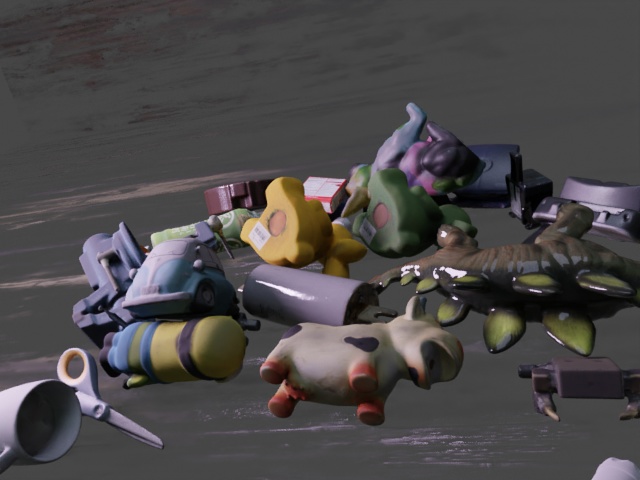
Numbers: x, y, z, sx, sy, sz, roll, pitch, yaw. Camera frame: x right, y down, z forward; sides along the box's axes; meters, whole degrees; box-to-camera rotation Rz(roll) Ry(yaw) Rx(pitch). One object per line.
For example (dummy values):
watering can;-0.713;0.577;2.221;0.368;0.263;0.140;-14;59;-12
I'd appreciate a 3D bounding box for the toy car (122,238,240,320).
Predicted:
toy car;-0.167;0.049;0.679;0.109;0.103;0.161;-7;-10;20

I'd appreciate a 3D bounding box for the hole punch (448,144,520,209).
hole punch;0.296;-0.113;0.959;0.142;0.092;0.116;6;33;29

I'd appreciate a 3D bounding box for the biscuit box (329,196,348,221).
biscuit box;-0.012;-0.042;0.972;0.059;0.062;0.203;6;29;32

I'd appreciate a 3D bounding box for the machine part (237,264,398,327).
machine part;-0.015;0.078;0.682;0.243;0.079;0.079;8;30;37

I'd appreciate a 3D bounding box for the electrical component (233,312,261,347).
electrical component;-0.128;0.120;0.709;0.094;0.021;0.063;0;27;25

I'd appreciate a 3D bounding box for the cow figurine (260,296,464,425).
cow figurine;0.049;0.120;0.556;0.195;0.085;0.127;-4;30;20

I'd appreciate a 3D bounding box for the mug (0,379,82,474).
mug;-0.325;0.203;0.560;0.107;0.080;0.109;-14;29;24

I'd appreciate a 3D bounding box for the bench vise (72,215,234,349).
bench vise;-0.241;0.043;0.781;0.241;0.128;0.224;-30;40;-15

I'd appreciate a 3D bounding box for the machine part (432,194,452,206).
machine part;0.175;-0.083;0.976;0.139;0.084;0.039;6;51;53

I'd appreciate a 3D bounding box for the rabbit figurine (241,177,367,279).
rabbit figurine;-0.002;-0.002;0.797;0.163;0.122;0.173;36;10;36

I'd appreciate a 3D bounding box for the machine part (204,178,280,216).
machine part;-0.137;-0.084;1.066;0.179;0.056;0.179;-9;1;0

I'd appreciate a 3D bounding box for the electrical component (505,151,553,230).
electrical component;0.323;-0.083;0.835;0.048;0.119;0.075;-13;21;-1

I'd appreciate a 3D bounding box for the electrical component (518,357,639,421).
electrical component;0.237;0.133;0.484;0.102;0.045;0.078;-4;-4;12

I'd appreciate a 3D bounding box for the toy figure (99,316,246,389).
toy figure;-0.172;0.131;0.625;0.180;0.082;0.089;-3;-6;13

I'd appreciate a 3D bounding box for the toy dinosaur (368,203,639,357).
toy dinosaur;0.257;0.044;0.585;0.472;0.105;0.198;-9;21;26

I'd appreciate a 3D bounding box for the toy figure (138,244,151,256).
toy figure;-0.317;0.041;0.932;0.064;0.057;0.155;-27;28;-18

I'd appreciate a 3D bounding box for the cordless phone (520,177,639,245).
cordless phone;0.338;0.001;0.714;0.184;0.088;0.147;-36;31;-24

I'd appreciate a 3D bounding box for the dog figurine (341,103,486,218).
dog figurine;0.136;-0.095;0.883;0.108;0.219;0.192;17;28;-49

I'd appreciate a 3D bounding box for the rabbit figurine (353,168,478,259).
rabbit figurine;0.161;-0.025;0.784;0.170;0.121;0.159;2;25;-29
